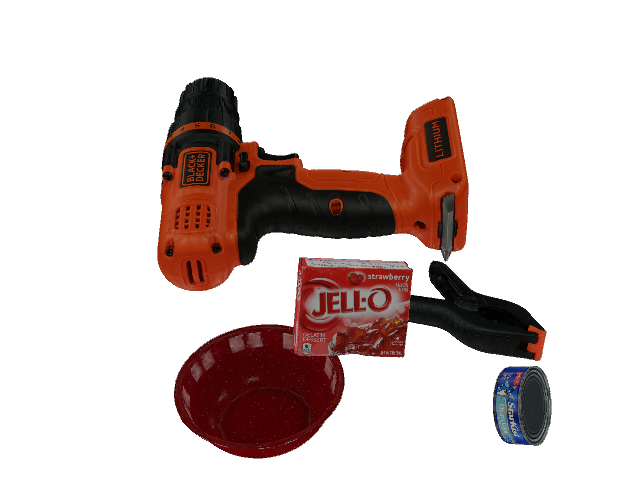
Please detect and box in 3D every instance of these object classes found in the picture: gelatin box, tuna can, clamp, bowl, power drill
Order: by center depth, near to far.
[{"bbox_3d":[-0.007,-0.046,0.667,0.187,0.057,0.184,-5,44,2],"label":"power drill"},{"bbox_3d":[0.024,0.053,0.839,0.089,0.073,0.030,2,14,-9],"label":"gelatin box"},{"bbox_3d":[-0.055,0.153,1.016,0.162,0.055,0.162,-4,38,3],"label":"bowl"},{"bbox_3d":[0.141,0.065,1.018,0.172,0.039,0.120,21,35,26],"label":"clamp"},{"bbox_3d":[0.219,0.179,1.159,0.034,0.086,0.086,-4,-2,34],"label":"tuna can"}]
